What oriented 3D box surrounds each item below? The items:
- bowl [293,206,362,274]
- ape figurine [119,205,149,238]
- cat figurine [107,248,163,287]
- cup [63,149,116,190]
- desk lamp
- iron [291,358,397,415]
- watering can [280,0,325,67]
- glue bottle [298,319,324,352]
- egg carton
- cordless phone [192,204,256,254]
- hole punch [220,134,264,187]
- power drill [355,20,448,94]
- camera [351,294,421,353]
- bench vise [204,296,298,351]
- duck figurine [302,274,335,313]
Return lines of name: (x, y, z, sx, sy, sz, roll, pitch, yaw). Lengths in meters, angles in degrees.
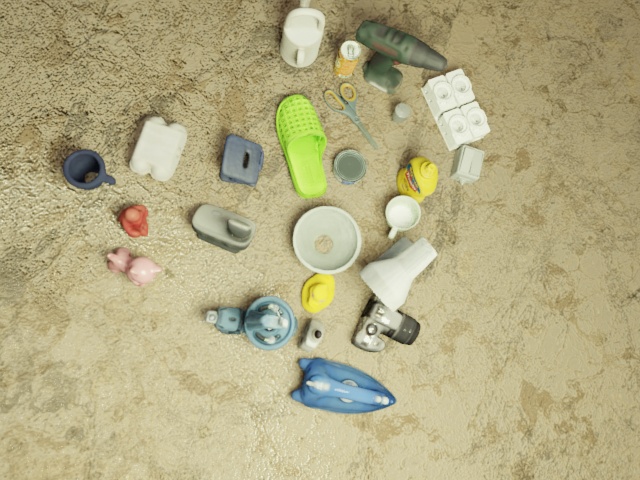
bowl: (0.013, 0.005, 1.393, 0.167, 0.074, 0.167, 2, 80, -9)
ape figurine: (-0.429, -0.050, 1.323, 0.076, 0.092, 0.078, 33, 77, -2)
cat figurine: (-0.421, 0.061, 1.293, 0.128, 0.117, 0.067, 27, 78, -4)
cup: (-0.521, -0.148, 1.323, 0.118, 0.095, 0.092, 22, 78, -5)
desk lamp: (0.181, 0.069, 1.338, 0.203, 0.213, 0.118, -42, 89, -13)
iron: (0.071, 0.347, 1.312, 0.258, 0.141, 0.119, 14, 79, -6)
watering can: (-0.044, -0.522, 1.410, 0.101, 0.194, 0.173, -17, 84, -11)
glue bottle: (-0.014, 0.217, 1.303, 0.037, 0.173, 0.078, 23, 78, -4)
egg carton: (-0.384, -0.218, 1.370, 0.107, 0.069, 0.150, 17, 79, -6)
cordless phone: (-0.219, -0.038, 1.307, 0.147, 0.185, 0.094, 19, 78, -5)
hole punch: (-0.187, -0.193, 1.386, 0.101, 0.091, 0.109, 9, 79, -7)
power drill: (0.187, -0.450, 1.428, 0.229, 0.208, 0.076, 28, 78, -3)
camera: (0.165, 0.212, 1.370, 0.137, 0.100, 0.143, 27, 78, -4)
bench vise: (-0.145, 0.191, 1.263, 0.207, 0.219, 0.121, -11, 82, -10)
duck figurine: (0.000, 0.123, 1.366, 0.077, 0.086, 0.105, 31, 77, -3)
